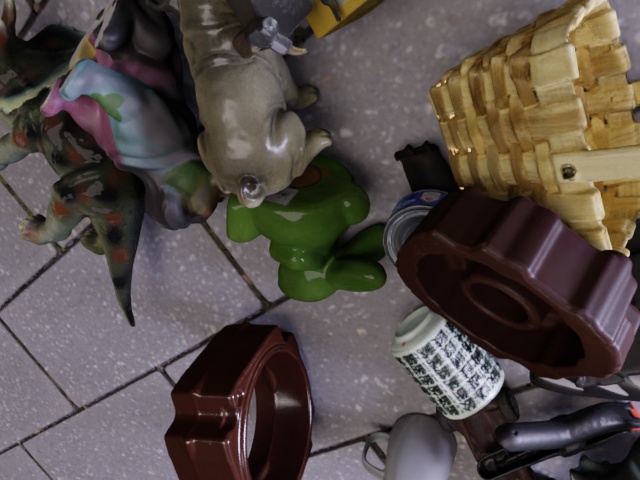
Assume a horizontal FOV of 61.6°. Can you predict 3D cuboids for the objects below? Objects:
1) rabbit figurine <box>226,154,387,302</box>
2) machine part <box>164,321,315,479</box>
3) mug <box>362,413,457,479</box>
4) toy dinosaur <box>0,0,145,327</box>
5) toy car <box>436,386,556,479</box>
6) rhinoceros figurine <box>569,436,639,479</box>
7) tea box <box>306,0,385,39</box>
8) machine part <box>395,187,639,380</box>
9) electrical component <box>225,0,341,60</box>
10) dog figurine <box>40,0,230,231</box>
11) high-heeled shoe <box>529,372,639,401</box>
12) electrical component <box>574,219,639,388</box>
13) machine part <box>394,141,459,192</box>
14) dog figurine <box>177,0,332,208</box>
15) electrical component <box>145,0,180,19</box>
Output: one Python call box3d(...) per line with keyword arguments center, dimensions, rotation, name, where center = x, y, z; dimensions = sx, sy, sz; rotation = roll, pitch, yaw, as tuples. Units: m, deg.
box3d(center=(-0.001, -0.002, 0.568), dimensions=(0.159, 0.121, 0.170), rotation=(9, 137, 12), name="rabbit figurine")
box3d(center=(-0.080, 0.216, 0.637), dimensions=(0.087, 0.201, 0.200), rotation=(-4, 113, 23), name="machine part")
box3d(center=(0.103, 0.269, 0.642), dimensions=(0.110, 0.107, 0.080), rotation=(13, 118, 15), name="mug")
box3d(center=(-0.278, -0.089, 0.629), dimensions=(0.192, 0.131, 0.404), rotation=(-23, 110, 31), name="toy dinosaur")
box3d(center=(0.209, 0.253, 0.622), dimensions=(0.089, 0.053, 0.202), rotation=(-21, 104, 27), name="toy car")
box3d(center=(0.296, 0.260, 0.527), dimensions=(0.112, 0.073, 0.190), rotation=(60, 140, 39), name="rhinoceros figurine")
box3d(center=(0.041, -0.239, 0.402), dimensions=(0.170, 0.068, 0.098), rotation=(-14, 111, 52), name="tea box")
box3d(center=(0.142, 0.035, 0.407), dimensions=(0.179, 0.056, 0.179), rotation=(34, 161, 13), name="machine part")
box3d(center=(-0.029, -0.179, 0.397), dimensions=(0.045, 0.102, 0.078), rotation=(3, 134, 43), name="electrical component")
box3d(center=(-0.158, -0.121, 0.561), dimensions=(0.109, 0.191, 0.219), rotation=(-6, 146, 45), name="dog figurine")
box3d(center=(0.327, 0.153, 0.497), dimensions=(0.249, 0.086, 0.145), rotation=(40, 118, 13), name="high-heeled shoe")
box3d(center=(0.263, 0.053, 0.459), dimensions=(0.115, 0.058, 0.134), rotation=(-16, 71, 23), name="electrical component")
box3d(center=(0.121, -0.034, 0.524), dimensions=(0.084, 0.039, 0.138), rotation=(-23, 106, 39), name="machine part")
box3d(center=(-0.076, -0.142, 0.440), dimensions=(0.121, 0.172, 0.190), rotation=(-19, 142, 7), name="dog figurine")
box3d(center=(-0.098, -0.245, 0.486), dimensions=(0.074, 0.048, 0.119), rotation=(22, 136, -36), name="electrical component")
